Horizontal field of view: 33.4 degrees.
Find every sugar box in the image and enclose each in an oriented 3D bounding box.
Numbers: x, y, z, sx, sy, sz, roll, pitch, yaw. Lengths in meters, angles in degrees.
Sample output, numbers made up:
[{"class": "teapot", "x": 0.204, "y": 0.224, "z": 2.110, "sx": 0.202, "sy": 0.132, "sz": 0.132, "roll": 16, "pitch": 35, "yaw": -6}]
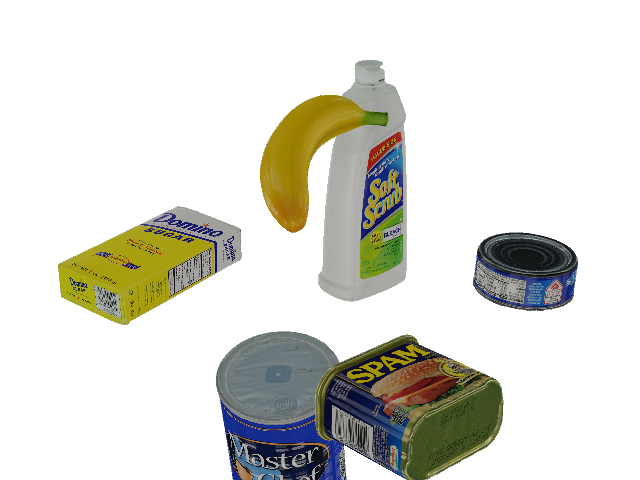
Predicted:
[{"class": "sugar box", "x": -0.172, "y": 0.021, "z": 1.099, "sx": 0.093, "sy": 0.048, "sz": 0.175, "roll": 20, "pitch": 35, "yaw": 31}]

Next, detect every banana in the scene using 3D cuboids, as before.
[{"class": "banana", "x": -0.008, "y": -0.072, "z": 0.846, "sx": 0.070, "sy": 0.037, "sz": 0.197, "roll": 15, "pitch": 38, "yaw": 18}]

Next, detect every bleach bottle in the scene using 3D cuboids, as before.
[{"class": "bleach bottle", "x": 0.047, "y": -0.066, "z": 1.150, "sx": 0.102, "sy": 0.251, "sz": 0.068, "roll": -19, "pitch": 30, "yaw": -35}]

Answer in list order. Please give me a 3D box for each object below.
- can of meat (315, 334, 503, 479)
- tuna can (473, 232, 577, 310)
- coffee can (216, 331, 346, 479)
[{"class": "can of meat", "x": 0.061, "y": 0.113, "z": 0.721, "sx": 0.101, "sy": 0.057, "sz": 0.084, "roll": -18, "pitch": 27, "yaw": -39}, {"class": "tuna can", "x": 0.174, "y": 0.025, "z": 0.905, "sx": 0.086, "sy": 0.034, "sz": 0.086, "roll": 2, "pitch": 25, "yaw": -1}, {"class": "coffee can", "x": -0.031, "y": 0.163, "z": 0.912, "sx": 0.103, "sy": 0.140, "sz": 0.103, "roll": -3, "pitch": 37, "yaw": 2}]
